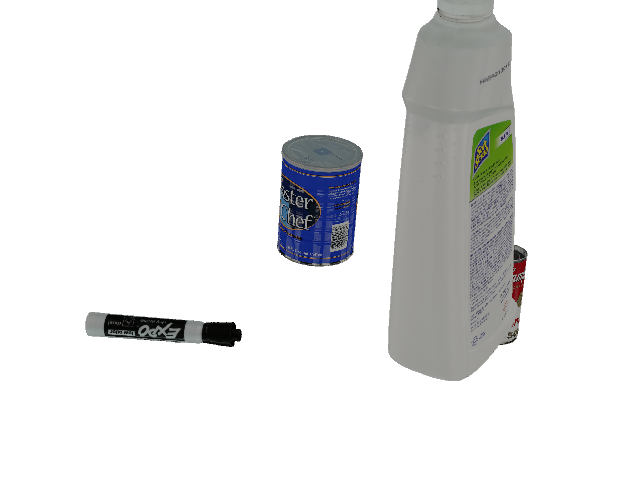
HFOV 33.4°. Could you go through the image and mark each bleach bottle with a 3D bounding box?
[{"bbox_3d":[0.086,-0.040,0.651,0.068,0.251,0.102,17,37,26],"label":"bleach bottle"}]

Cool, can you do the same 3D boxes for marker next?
[{"bbox_3d":[-0.120,0.068,0.816,0.121,0.020,0.020,3,1,10],"label":"marker"}]

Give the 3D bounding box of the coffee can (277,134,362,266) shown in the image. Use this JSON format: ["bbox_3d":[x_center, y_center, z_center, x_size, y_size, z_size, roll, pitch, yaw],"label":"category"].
[{"bbox_3d":[-0.002,-0.052,1.374,0.103,0.140,0.103,3,28,-2],"label":"coffee can"}]

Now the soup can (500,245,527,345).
[{"bbox_3d":[0.194,0.059,1.204,0.068,0.102,0.068,2,19,-1],"label":"soup can"}]
